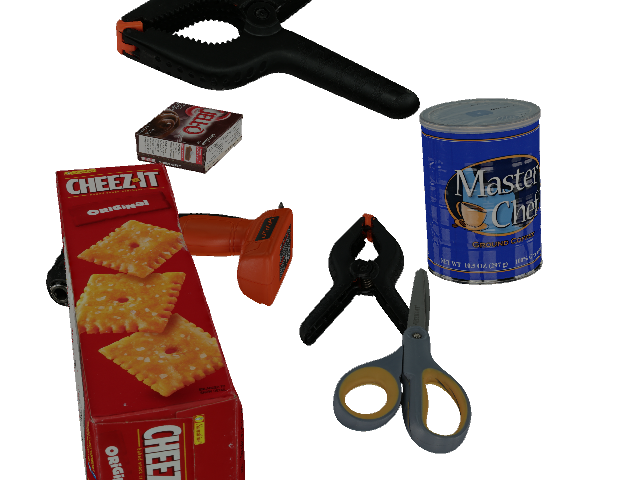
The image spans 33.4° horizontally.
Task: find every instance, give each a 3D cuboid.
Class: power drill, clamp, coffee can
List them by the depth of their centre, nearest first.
[{"bbox_3d":[-0.036,-0.143,0.754,0.209,0.164,0.036,-12,-27,-14],"label":"clamp"},{"bbox_3d":[-0.125,0.010,0.927,0.188,0.057,0.184,8,30,9],"label":"power drill"},{"bbox_3d":[0.141,-0.045,0.934,0.103,0.140,0.103,-5,19,1],"label":"coffee can"},{"bbox_3d":[0.055,0.044,1.096,0.120,0.171,0.039,10,-38,9],"label":"clamp"}]

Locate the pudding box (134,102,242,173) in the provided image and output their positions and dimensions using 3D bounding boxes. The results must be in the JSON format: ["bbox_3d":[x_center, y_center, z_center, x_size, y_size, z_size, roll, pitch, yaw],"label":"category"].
[{"bbox_3d":[-0.152,-0.122,1.248,0.090,0.039,0.113,11,31,15],"label":"pudding box"}]

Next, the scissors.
[{"bbox_3d":[0.048,0.074,0.731,0.096,0.016,0.202,0,30,-9],"label":"scissors"}]

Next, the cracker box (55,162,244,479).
[{"bbox_3d":[-0.093,0.080,0.568,0.072,0.164,0.214,-7,34,-13],"label":"cracker box"}]
